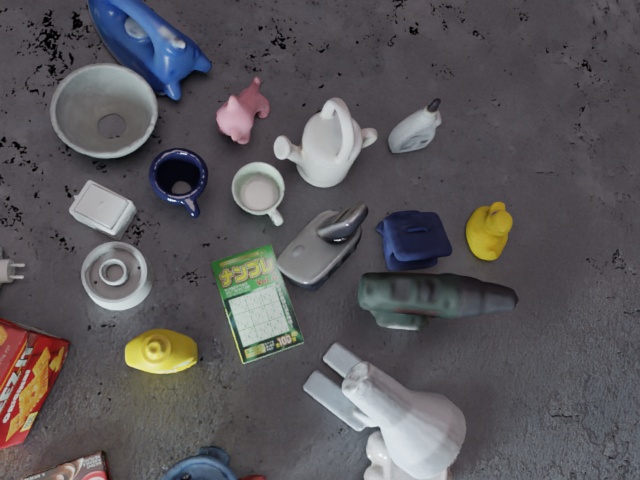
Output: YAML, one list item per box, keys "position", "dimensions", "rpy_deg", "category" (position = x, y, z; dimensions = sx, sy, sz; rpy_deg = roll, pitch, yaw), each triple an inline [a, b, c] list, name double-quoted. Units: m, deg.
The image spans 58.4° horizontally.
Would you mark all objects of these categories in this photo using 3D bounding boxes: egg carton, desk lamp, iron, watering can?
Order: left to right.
- position: [-0.311, -0.367, 0.971]
  dimensions: [0.258, 0.141, 0.119]
  rpy_deg: [40, 73, 1]
  category: "iron"
- position: [0.013, -0.161, 0.952]
  dimensions: [0.173, 0.194, 0.101]
  rpy_deg: [-36, 85, -16]
  category: "watering can"
- position: [0.090, 0.247, 0.856]
  dimensions: [0.203, 0.213, 0.118]
  rpy_deg: [36, 73, 0]
  category: "desk lamp"
- position: [0.144, 0.363, 0.913]
  dimensions: [0.150, 0.069, 0.107]
  rpy_deg: [7, 75, -8]
  category: "egg carton"

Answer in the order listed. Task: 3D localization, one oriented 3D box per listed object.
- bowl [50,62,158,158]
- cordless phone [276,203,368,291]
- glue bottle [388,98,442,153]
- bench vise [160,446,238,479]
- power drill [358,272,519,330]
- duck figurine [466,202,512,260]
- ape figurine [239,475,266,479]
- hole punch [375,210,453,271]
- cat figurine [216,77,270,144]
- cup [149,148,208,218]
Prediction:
- position: [-0.353, -0.205, 0.959]
  dimensions: [0.167, 0.074, 0.167]
  rpy_deg: [2, 76, -9]
  category: "bowl"
- position: [0.008, 0.003, 0.916]
  dimensions: [0.094, 0.185, 0.148]
  rpy_deg: [40, 73, 2]
  category: "cordless phone"
- position: [0.177, -0.204, 1.002]
  dimensions: [0.078, 0.173, 0.037]
  rpy_deg: [-11, 78, -12]
  category: "glue bottle"
- position: [-0.168, 0.395, 0.771]
  dimensions: [0.121, 0.219, 0.207]
  rpy_deg: [5, 76, -9]
  category: "bench vise"
- position: [0.165, 0.096, 0.909]
  dimensions: [0.230, 0.208, 0.075]
  rpy_deg: [5, 76, -9]
  category: "power drill"
- position: [0.312, -0.019, 1.027]
  dimensions: [0.077, 0.086, 0.104]
  rpy_deg: [8, 75, -8]
  category: "duck figurine"
- position: [-0.103, 0.389, 0.851]
  dimensions: [0.076, 0.092, 0.078]
  rpy_deg: [30, 73, -1]
  category: "ape figurine"
- position: [0.162, -0.004, 0.994]
  dimensions: [0.109, 0.091, 0.101]
  rpy_deg: [-6, 78, -11]
  category: "hole punch"
- position: [-0.134, -0.222, 0.980]
  dimensions: [0.067, 0.117, 0.128]
  rpy_deg: [29, 73, -2]
  category: "cat figurine"
- position: [-0.223, -0.082, 0.942]
  dimensions: [0.092, 0.095, 0.118]
  rpy_deg: [-24, 82, -14]
  category: "cup"
